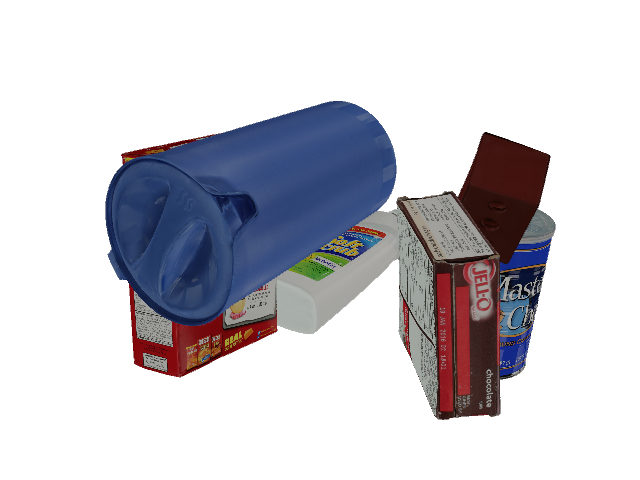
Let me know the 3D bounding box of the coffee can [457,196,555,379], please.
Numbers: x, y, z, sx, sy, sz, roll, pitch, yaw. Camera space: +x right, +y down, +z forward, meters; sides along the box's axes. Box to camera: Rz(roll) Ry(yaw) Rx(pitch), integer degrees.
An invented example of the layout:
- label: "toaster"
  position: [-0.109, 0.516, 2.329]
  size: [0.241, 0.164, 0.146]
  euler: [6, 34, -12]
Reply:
- label: "coffee can"
  position: [0.149, 0.041, 0.974]
  size: [0.103, 0.140, 0.103]
  euler: [6, 22, -3]

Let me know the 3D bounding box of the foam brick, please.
- label: "foam brick"
  position: [0.129, -0.030, 0.783]
  size: [0.053, 0.051, 0.078]
  euler: [19, -35, 5]

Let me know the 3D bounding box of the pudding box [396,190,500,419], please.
- label: "pudding box"
  position: [0.069, 0.032, 0.582]
  size: [0.039, 0.090, 0.113]
  euler: [-5, 20, -6]

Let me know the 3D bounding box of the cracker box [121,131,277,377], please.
- label: "cracker box"
  position: [-0.116, 0.008, 1.062]
  size: [0.072, 0.214, 0.163]
  euler: [8, 16, 33]

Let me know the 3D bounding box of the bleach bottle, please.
- label: "bleach bottle"
  position: [0.025, 0.022, 1.312]
  size: [0.103, 0.068, 0.250]
  euler: [18, 35, 29]

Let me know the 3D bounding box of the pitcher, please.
- label: "pitcher"
  position: [-0.053, -0.033, 0.878]
  size: [0.149, 0.145, 0.242]
  euler: [29, 35, 27]
